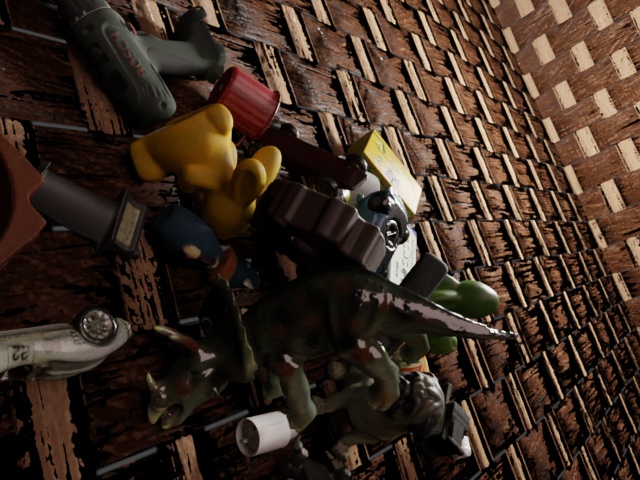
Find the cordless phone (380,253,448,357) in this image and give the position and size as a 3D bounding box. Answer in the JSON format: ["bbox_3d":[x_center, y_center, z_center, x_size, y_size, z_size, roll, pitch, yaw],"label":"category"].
[{"bbox_3d":[0.096,0.072,0.809,0.147,0.088,0.184,39,79,8],"label":"cordless phone"}]

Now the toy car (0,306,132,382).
[{"bbox_3d":[-0.262,0.102,0.467,0.201,0.073,0.056,-2,66,-50],"label":"toy car"}]

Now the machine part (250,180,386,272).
[{"bbox_3d":[-0.001,-0.002,0.681,0.179,0.179,0.056,38,70,-29],"label":"machine part"}]

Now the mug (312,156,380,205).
[{"bbox_3d":[0.042,-0.107,0.958,0.107,0.081,0.109,20,58,-31],"label":"mug"}]

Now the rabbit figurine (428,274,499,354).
[{"bbox_3d":[0.228,0.110,0.967,0.159,0.170,0.121,37,43,-31],"label":"rabbit figurine"}]

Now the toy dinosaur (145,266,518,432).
[{"bbox_3d":[0.006,0.098,0.613,0.131,0.405,0.192,-107,176,-66],"label":"toy dinosaur"}]

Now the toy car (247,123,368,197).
[{"bbox_3d":[-0.020,-0.120,0.833,0.202,0.053,0.089,29,48,24],"label":"toy car"}]

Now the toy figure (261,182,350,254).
[{"bbox_3d":[-0.015,-0.042,0.840,0.180,0.089,0.082,-38,107,-55],"label":"toy figure"}]

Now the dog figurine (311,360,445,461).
[{"bbox_3d":[0.102,0.209,0.739,0.121,0.191,0.172,54,36,-12],"label":"dog figurine"}]

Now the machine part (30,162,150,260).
[{"bbox_3d":[-0.256,-0.034,0.593,0.138,0.039,0.084,29,56,-39],"label":"machine part"}]

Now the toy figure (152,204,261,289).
[{"bbox_3d":[-0.140,0.016,0.683,0.154,0.058,0.064,44,46,-30],"label":"toy figure"}]

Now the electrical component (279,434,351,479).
[{"bbox_3d":[-0.006,0.290,0.664,0.102,0.045,0.078,38,3,-24],"label":"electrical component"}]

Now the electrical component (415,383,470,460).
[{"bbox_3d":[0.208,0.304,0.906,0.047,0.075,0.119,49,36,-16],"label":"electrical component"}]

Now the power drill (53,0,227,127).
[{"bbox_3d":[-0.236,-0.276,0.732,0.232,0.086,0.207,61,33,-4],"label":"power drill"}]

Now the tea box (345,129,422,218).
[{"bbox_3d":[0.125,-0.123,1.075,0.169,0.068,0.098,47,38,-21],"label":"tea box"}]

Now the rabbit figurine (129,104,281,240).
[{"bbox_3d":[-0.131,-0.085,0.701,0.122,0.162,0.173,-59,133,-62],"label":"rabbit figurine"}]

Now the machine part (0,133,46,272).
[{"bbox_3d":[-0.354,-0.032,0.433,0.201,0.087,0.201,50,39,-19],"label":"machine part"}]

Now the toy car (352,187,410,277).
[{"bbox_3d":[0.075,-0.007,0.891,0.109,0.103,0.161,50,59,-42],"label":"toy car"}]
